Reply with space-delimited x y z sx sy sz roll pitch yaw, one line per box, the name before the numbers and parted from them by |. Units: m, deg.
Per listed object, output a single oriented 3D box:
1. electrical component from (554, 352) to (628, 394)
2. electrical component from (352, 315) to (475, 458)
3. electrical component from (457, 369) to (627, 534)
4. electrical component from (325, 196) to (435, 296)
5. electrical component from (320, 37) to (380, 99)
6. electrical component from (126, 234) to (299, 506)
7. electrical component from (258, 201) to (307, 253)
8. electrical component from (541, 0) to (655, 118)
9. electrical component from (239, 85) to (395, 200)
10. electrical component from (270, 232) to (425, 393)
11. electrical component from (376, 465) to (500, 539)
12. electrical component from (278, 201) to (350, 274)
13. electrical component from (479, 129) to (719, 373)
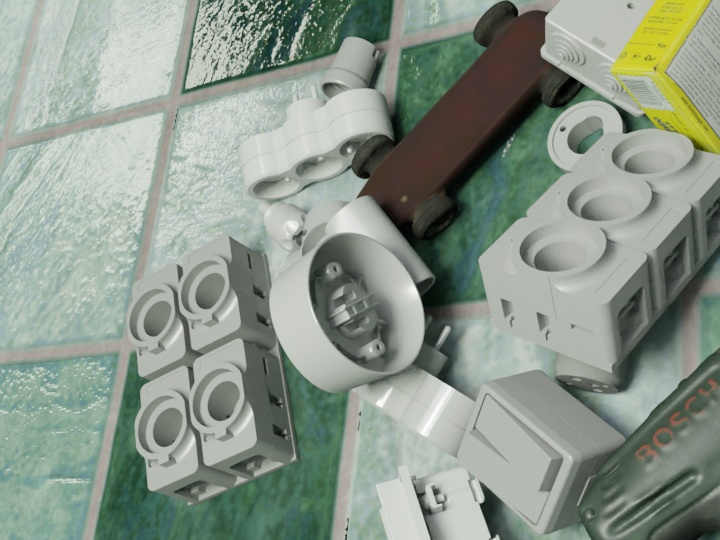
electrical component | 0.150 0.047 0.688 0.045 0.045 0.055 4 72 36
electrical component | 0.037 0.067 0.752 0.138 0.052 0.073 29 86 40
electrical component | 0.104 0.108 0.666 0.096 0.061 0.061 40 125 40
electrical component | 0.000 0.000 0.773 0.079 0.044 0.077 -37 74 -1
electrical component | -0.007 -0.166 0.902 0.040 0.040 0.046 10 69 37
electrical component | -0.121 0.076 0.852 0.105 0.060 0.186 -27 56 22
electrical component | -0.063 -0.039 0.884 0.061 0.035 0.035 37 92 43
electrical component | 0.184 -0.168 0.737 0.100 0.048 0.099 38 80 20
electrical component | -0.040 -0.117 0.885 0.138 0.052 0.073 -22 67 26
electrical component | -0.009 0.029 0.705 0.064 0.099 0.099 -30 54 27
electrical component | 0.058 0.188 0.669 0.063 0.078 0.121 -15 56 -5
electrical component | -0.032 -0.004 0.838 0.079 0.044 0.077 -23 57 24
electrical component | 0.154 -0.020 0.663 0.089 0.061 0.150 21 52 39
